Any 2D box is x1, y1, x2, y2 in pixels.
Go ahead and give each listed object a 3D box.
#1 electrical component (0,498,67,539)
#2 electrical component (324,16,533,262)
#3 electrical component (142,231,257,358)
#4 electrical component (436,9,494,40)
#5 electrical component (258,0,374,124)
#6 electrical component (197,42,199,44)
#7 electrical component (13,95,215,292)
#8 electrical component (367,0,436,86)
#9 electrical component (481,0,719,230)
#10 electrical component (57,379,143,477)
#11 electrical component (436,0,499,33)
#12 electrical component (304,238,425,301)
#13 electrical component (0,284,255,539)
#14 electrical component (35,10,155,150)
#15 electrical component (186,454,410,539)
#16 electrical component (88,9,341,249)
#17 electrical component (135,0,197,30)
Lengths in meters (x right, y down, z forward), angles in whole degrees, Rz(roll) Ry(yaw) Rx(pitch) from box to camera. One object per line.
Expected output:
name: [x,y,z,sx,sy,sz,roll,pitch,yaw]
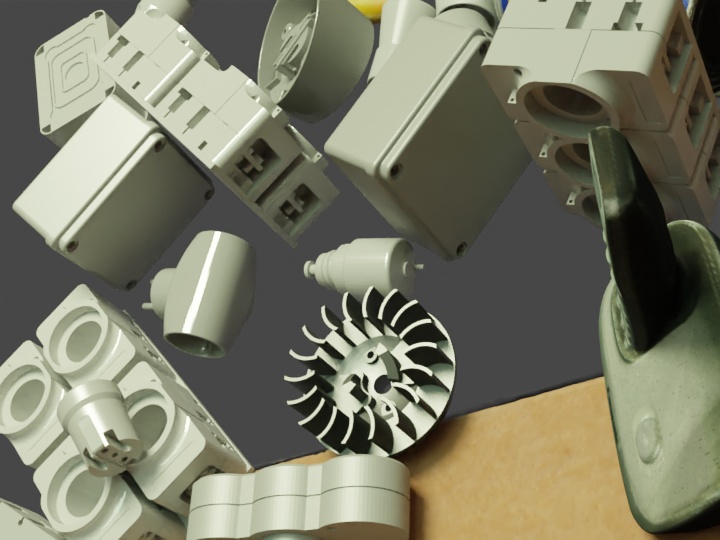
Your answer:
electrical component: [-0.209,0.188,0.688,0.089,0.055,0.050,19,73,37]
electrical component: [0.049,-0.079,0.663,0.056,0.109,0.108,28,79,42]
electrical component: [-0.117,0.017,0.744,0.079,0.044,0.077,-1,62,30]
electrical component: [0.070,-0.142,0.725,0.055,0.055,0.047,-27,49,14]
electrical component: [-0.038,-0.159,0.778,0.099,0.064,0.099,-35,41,37]
electrical component: [-0.148,-0.171,0.864,0.043,0.062,0.043,-15,56,23]
electrical component: [-0.173,-0.052,0.772,0.056,0.108,0.108,38,85,22]
electrical component: [0.029,-0.154,0.764,0.044,0.044,0.065,5,70,33]
electrical component: [0.137,-0.082,0.584,0.089,0.150,0.061,10,67,35]
electrical component: [-0.154,0.095,0.642,0.040,0.040,0.046,-40,56,4]
electrical component: [0.097,-0.205,0.753,0.079,0.043,0.077,-3,61,29]
electrical component: [0.000,0.000,0.688,0.078,0.040,0.040,0,62,31]
electrical component: [-0.169,0.103,0.713,0.105,0.060,0.186,-47,50,-2]
electrical component: [-0.221,-0.149,0.897,0.078,0.057,0.113,-27,52,14]
electrical component: [-0.037,0.153,0.609,0.138,0.052,0.073,-13,57,24]
electrical component: [-0.102,-0.107,0.771,0.060,0.105,0.186,-47,50,-2]
electrical component: [-0.161,-0.229,0.920,0.043,0.043,0.062,19,72,37]
